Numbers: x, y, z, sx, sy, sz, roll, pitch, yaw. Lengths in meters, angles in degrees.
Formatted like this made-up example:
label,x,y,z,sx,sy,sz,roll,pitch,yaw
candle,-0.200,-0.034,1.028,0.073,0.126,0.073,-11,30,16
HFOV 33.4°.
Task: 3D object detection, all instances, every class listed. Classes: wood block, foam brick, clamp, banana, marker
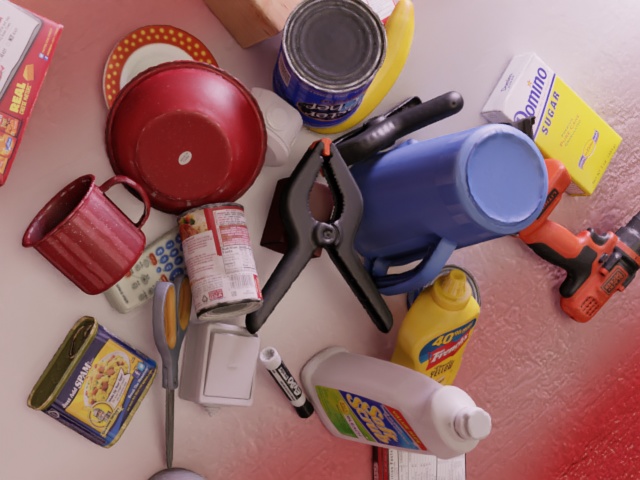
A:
label,x,y,z,sx,sy,sz,roll,pitch,yaw
wood block,-0.098,-0.310,1.090,0.090,0.091,0.206,-48,110,-22
foam brick,-0.023,-0.024,1.145,0.053,0.051,0.078,22,77,-25
clamp,0.068,-0.121,1.186,0.171,0.120,0.039,-25,96,-6
banana,0.049,-0.180,1.185,0.197,0.037,0.069,-46,125,-13
clamp,-0.007,0.001,1.100,0.164,0.036,0.210,-6,89,-26
marker,-0.033,0.153,1.121,0.020,0.020,0.121,-52,140,-21

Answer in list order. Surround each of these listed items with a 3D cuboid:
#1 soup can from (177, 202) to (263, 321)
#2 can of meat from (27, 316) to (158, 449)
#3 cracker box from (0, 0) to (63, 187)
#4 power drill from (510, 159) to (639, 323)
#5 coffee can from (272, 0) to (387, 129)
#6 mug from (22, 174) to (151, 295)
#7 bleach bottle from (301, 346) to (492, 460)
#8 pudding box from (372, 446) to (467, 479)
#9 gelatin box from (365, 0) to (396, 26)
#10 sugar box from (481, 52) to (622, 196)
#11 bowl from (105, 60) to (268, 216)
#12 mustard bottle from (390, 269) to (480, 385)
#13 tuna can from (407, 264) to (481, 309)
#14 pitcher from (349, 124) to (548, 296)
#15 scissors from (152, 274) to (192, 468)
label,x,y,z,sx,sy,sz,roll,pitch,yaw
soup can,-0.098,0.022,1.045,0.068,0.069,0.102,-5,74,-30
can of meat,-0.216,0.138,1.027,0.083,0.058,0.102,38,71,-25
cracker box,-0.360,-0.158,0.949,0.213,0.072,0.164,23,76,-26
power drill,0.325,-0.014,1.310,0.187,0.057,0.184,40,90,-20
coffee can,0.006,-0.180,1.089,0.102,0.140,0.103,1,82,-6
mug,-0.211,-0.010,1.012,0.117,0.093,0.081,-43,115,-1
bleach bottle,0.079,0.166,1.079,0.068,0.251,0.102,-33,104,-27
pudding box,0.113,0.238,1.219,0.113,0.039,0.090,0,89,-27
gelatin box,0.040,-0.274,1.201,0.073,0.030,0.089,-34,105,-25
sugar box,0.290,-0.142,1.327,0.176,0.048,0.093,38,74,-25
bowl,-0.131,-0.090,1.038,0.162,0.055,0.162,-1,112,-3
mustard bottle,0.125,0.102,1.154,0.096,0.058,0.192,-20,143,-29
tuna can,0.144,0.071,1.244,0.086,0.034,0.086,1,88,-29
pitcher,0.124,-0.037,1.117,0.144,0.243,0.149,-25,95,-24
scissors,-0.144,0.121,1.065,0.096,0.016,0.202,-67,160,-57
